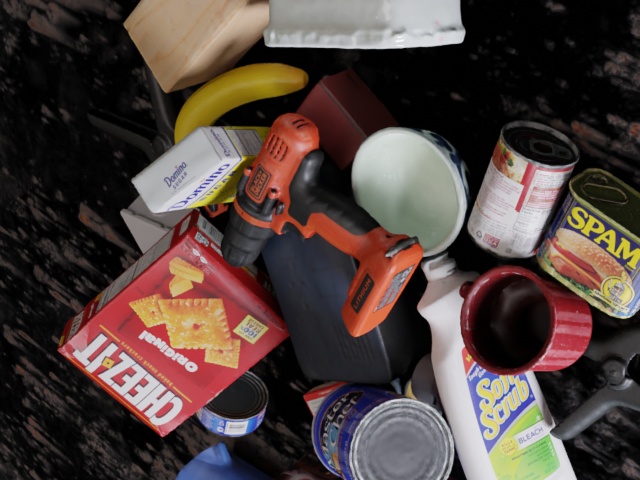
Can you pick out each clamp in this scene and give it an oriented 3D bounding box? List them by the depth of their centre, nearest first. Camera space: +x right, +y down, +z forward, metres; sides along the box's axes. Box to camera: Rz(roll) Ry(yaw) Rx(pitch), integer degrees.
[{"bbox_3d":[0.256,0.104,0.931,0.172,0.039,0.120,-23,89,40],"label":"clamp"},{"bbox_3d":[-0.180,-0.111,1.217,0.165,0.036,0.210,-31,91,46],"label":"clamp"}]

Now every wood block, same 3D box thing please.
[{"bbox_3d":[-0.092,-0.242,1.035,0.206,0.090,0.090,-37,83,46],"label":"wood block"}]

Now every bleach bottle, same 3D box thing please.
[{"bbox_3d":[0.149,0.133,0.998,0.251,0.102,0.068,67,165,-5],"label":"bleach bottle"}]

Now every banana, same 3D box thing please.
[{"bbox_3d":[-0.095,-0.139,1.112,0.069,0.037,0.198,44,129,-15],"label":"banana"}]

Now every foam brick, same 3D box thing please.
[{"bbox_3d":[0.026,-0.115,1.019,0.078,0.052,0.051,52,135,11],"label":"foam brick"}]

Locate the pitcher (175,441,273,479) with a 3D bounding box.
[{"bbox_3d":[-0.064,0.366,1.288,0.243,0.145,0.149,23,156,29],"label":"pitcher"}]

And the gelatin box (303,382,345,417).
[{"bbox_3d":[0.032,0.199,1.186,0.073,0.030,0.089,-25,93,44],"label":"gelatin box"}]

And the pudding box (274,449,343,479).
[{"bbox_3d":[0.006,0.296,1.215,0.114,0.089,0.039,23,125,33],"label":"pudding box"}]

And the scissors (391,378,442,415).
[{"bbox_3d":[0.089,0.221,1.154,0.096,0.016,0.202,26,125,33],"label":"scissors"}]

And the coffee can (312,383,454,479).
[{"bbox_3d":[0.058,0.197,1.045,0.103,0.102,0.140,66,166,-5],"label":"coffee can"}]

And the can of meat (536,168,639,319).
[{"bbox_3d":[0.239,0.004,0.884,0.102,0.057,0.084,39,134,22],"label":"can of meat"}]

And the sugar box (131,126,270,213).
[{"bbox_3d":[-0.100,-0.071,1.052,0.093,0.176,0.048,-35,85,22],"label":"sugar box"}]

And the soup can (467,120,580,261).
[{"bbox_3d":[0.172,-0.041,0.913,0.069,0.068,0.102,35,130,25],"label":"soup can"}]

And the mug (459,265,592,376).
[{"bbox_3d":[0.173,0.067,0.927,0.117,0.081,0.093,29,102,40],"label":"mug"}]

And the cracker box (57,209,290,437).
[{"bbox_3d":[-0.156,0.096,1.176,0.214,0.072,0.164,-40,109,18],"label":"cracker box"}]

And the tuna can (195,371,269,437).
[{"bbox_3d":[-0.106,0.192,1.266,0.086,0.085,0.034,35,132,25],"label":"tuna can"}]

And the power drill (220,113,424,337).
[{"bbox_3d":[-0.007,0.001,1.000,0.188,0.057,0.185,42,131,18],"label":"power drill"}]

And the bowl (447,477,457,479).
[{"bbox_3d":[0.123,0.279,1.094,0.162,0.055,0.162,15,156,7],"label":"bowl"}]
